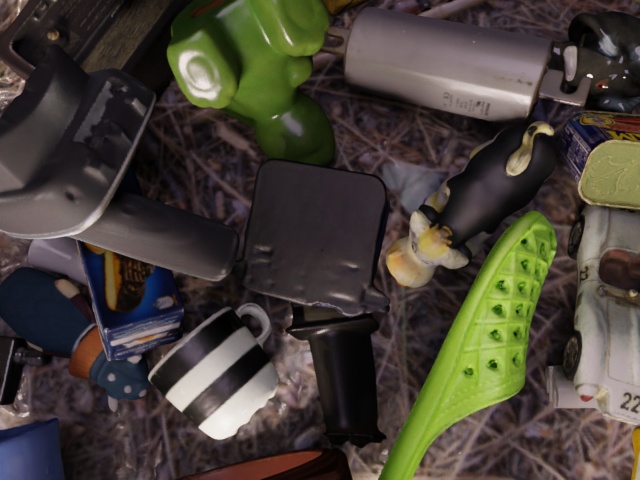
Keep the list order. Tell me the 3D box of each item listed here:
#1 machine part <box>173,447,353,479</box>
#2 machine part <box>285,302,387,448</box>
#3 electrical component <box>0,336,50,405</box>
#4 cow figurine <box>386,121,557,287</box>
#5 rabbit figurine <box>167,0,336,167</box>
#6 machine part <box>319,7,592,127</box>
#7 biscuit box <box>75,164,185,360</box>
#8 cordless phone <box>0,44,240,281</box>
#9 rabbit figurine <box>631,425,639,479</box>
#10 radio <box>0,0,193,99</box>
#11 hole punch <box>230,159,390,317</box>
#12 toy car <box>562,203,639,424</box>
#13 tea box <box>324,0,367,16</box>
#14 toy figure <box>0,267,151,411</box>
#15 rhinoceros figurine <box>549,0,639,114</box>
[{"bbox_3d":[-0.070,0.200,0.349,0.201,0.201,0.087,-15,75,-1],"label":"machine part"},{"bbox_3d":[0.017,0.102,0.450,0.084,0.039,0.139,-8,62,-9],"label":"machine part"},{"bbox_3d":[-0.287,0.116,0.471,0.094,0.021,0.063,4,76,2],"label":"electrical component"},{"bbox_3d":[0.128,-0.026,0.452,0.068,0.098,0.167,44,81,5],"label":"cow figurine"},{"bbox_3d":[-0.054,-0.128,0.469,0.121,0.170,0.159,-37,36,-9],"label":"rabbit figurine"},{"bbox_3d":[0.112,-0.155,0.482,0.243,0.079,0.079,19,77,17],"label":"machine part"},{"bbox_3d":[-0.174,-0.007,0.451,0.063,0.059,0.203,-16,62,-25],"label":"biscuit box"},{"bbox_3d":[-0.140,-0.052,0.416,0.184,0.088,0.146,21,55,-14],"label":"cordless phone"},{"bbox_3d":[0.324,0.222,0.376,0.173,0.122,0.162,16,69,-14],"label":"rabbit figurine"},{"bbox_3d":[-0.191,-0.224,0.527,0.131,0.073,0.229,29,78,8],"label":"radio"},{"bbox_3d":[-0.001,-0.001,0.461,0.142,0.092,0.115,12,90,8],"label":"hole punch"},{"bbox_3d":[0.241,0.046,0.429,0.074,0.056,0.202,16,56,6],"label":"toy car"},{"bbox_3d":[0.001,-0.327,0.534,0.068,0.098,0.169,-28,75,-5],"label":"tea box"},{"bbox_3d":[-0.203,0.080,0.459,0.154,0.064,0.058,34,40,5],"label":"toy figure"},{"bbox_3d":[0.294,-0.164,0.498,0.190,0.073,0.112,7,87,2],"label":"rhinoceros figurine"}]
